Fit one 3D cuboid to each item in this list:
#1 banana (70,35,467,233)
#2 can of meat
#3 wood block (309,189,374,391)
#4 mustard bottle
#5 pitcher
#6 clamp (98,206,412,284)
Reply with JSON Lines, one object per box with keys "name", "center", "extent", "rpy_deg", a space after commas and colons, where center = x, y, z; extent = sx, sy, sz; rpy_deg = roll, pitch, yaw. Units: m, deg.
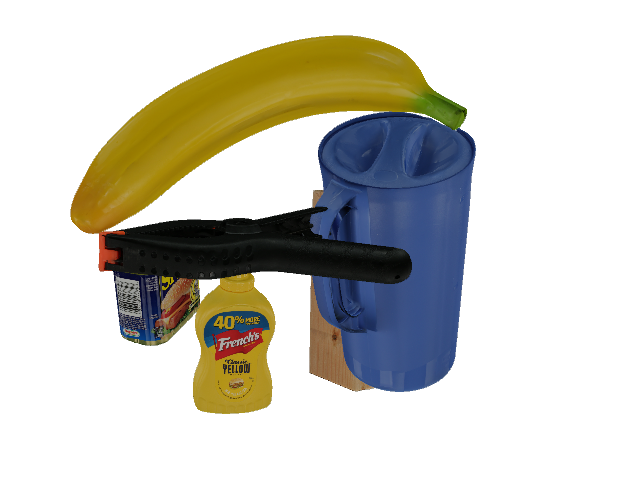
{"name": "banana", "center": [-0.030, -0.060, 0.511], "extent": [0.197, 0.070, 0.037], "rpy_deg": [-18, -40, -14]}
{"name": "can of meat", "center": [-0.157, 0.042, 1.037], "extent": [0.057, 0.084, 0.102], "rpy_deg": [9, 27, 20]}
{"name": "wood block", "center": [0.048, 0.049, 1.170], "extent": [0.090, 0.206, 0.091], "rpy_deg": [-4, 10, -35]}
{"name": "mustard bottle", "center": [-0.103, 0.113, 1.287], "extent": [0.096, 0.192, 0.058], "rpy_deg": [0, 19, -12]}
{"name": "pitcher", "center": [0.063, 0.020, 0.958], "extent": [0.149, 0.243, 0.145], "rpy_deg": [-5, 34, -2]}
{"name": "clamp", "center": [-0.049, 0.006, 0.759], "extent": [0.209, 0.036, 0.165], "rpy_deg": [-4, 14, -25]}
